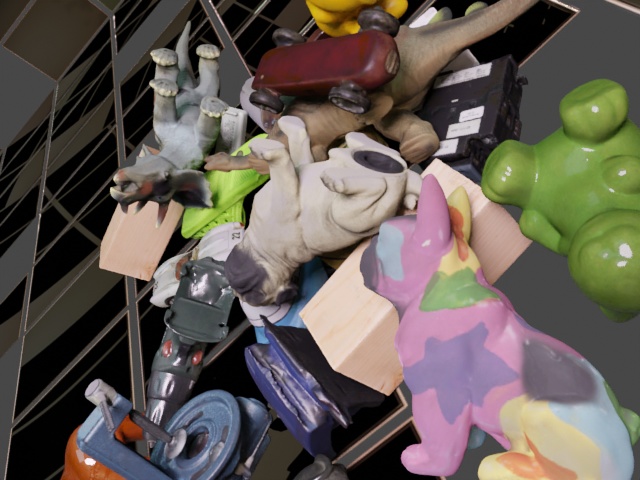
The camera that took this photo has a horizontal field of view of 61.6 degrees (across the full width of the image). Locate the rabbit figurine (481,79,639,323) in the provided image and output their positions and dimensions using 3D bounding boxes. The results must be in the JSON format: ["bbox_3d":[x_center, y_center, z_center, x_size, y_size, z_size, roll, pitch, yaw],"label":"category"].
[{"bbox_3d":[0.204,-0.005,0.393,0.121,0.159,0.170,-31,26,29],"label":"rabbit figurine"}]

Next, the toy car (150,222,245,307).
[{"bbox_3d":[-0.187,0.040,0.831,0.202,0.056,0.073,-32,44,26],"label":"toy car"}]

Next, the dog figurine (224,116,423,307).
[{"bbox_3d":[-0.001,-0.004,0.530,0.172,0.121,0.190,23,122,18],"label":"dog figurine"}]

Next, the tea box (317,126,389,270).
[{"bbox_3d":[0.041,-0.056,0.660,0.098,0.068,0.170,-30,47,26],"label":"tea box"}]

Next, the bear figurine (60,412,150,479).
[{"bbox_3d":[-0.302,0.333,0.718,0.195,0.132,0.120,-63,35,19],"label":"bear figurine"}]

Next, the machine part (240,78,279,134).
[{"bbox_3d":[-0.077,-0.214,0.863,0.079,0.079,0.243,-51,29,5],"label":"machine part"}]

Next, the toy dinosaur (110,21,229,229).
[{"bbox_3d":[-0.213,-0.184,0.845,0.405,0.131,0.192,-95,20,-50],"label":"toy dinosaur"}]

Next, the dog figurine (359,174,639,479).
[{"bbox_3d":[0.121,0.060,0.398,0.192,0.108,0.219,-5,86,35],"label":"dog figurine"}]

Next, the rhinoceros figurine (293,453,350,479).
[{"bbox_3d":[-0.042,0.275,0.478,0.190,0.112,0.073,-42,43,4],"label":"rhinoceros figurine"}]

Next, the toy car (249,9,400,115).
[{"bbox_3d":[-0.001,-0.168,0.532,0.202,0.053,0.089,13,85,51],"label":"toy car"}]

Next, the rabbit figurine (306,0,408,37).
[{"bbox_3d":[0.036,-0.332,0.727,0.122,0.162,0.173,-60,-2,-6],"label":"rabbit figurine"}]

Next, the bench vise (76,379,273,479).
[{"bbox_3d":[-0.154,0.231,0.536,0.129,0.240,0.223,10,55,52],"label":"bench vise"}]

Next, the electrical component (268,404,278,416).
[{"bbox_3d":[-0.031,0.170,0.606,0.094,0.021,0.063,10,72,42],"label":"electrical component"}]

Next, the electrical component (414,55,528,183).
[{"bbox_3d":[0.160,-0.126,0.598,0.115,0.058,0.134,-1,63,47],"label":"electrical component"}]

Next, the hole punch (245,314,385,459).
[{"bbox_3d":[-0.017,0.148,0.524,0.092,0.115,0.142,-50,55,9],"label":"hole punch"}]

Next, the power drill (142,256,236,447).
[{"bbox_3d":[-0.167,0.131,0.688,0.207,0.086,0.232,116,168,-54],"label":"power drill"}]

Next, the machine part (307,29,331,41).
[{"bbox_3d":[0.040,-0.276,0.826,0.179,0.056,0.179,-24,49,30],"label":"machine part"}]

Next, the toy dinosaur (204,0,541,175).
[{"bbox_3d":[0.064,-0.178,0.604,0.472,0.105,0.199,-18,48,21],"label":"toy dinosaur"}]

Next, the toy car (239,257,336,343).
[{"bbox_3d":[-0.051,0.053,0.650,0.109,0.102,0.162,-17,50,38],"label":"toy car"}]
